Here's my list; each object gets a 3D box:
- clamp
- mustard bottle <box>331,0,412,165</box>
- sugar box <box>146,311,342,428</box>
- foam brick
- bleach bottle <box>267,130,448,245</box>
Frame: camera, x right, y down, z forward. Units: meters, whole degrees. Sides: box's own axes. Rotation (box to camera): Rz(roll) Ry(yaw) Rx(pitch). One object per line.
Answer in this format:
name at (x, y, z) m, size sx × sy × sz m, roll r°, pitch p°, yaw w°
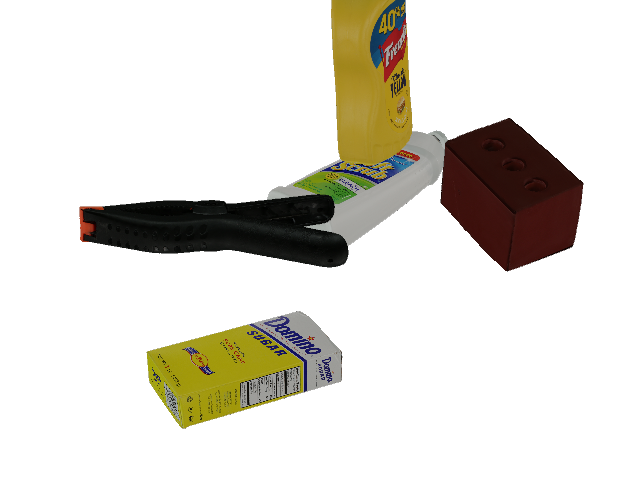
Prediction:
clamp at (-0.079, -0.009, 0.819) m, size 0.210 × 0.036 × 0.164 m, roll -1°, pitch 13°, yaw -10°
mustard bottle at (0.043, -0.169, 0.915) m, size 0.058 × 0.192 × 0.096 m, roll 11°, pitch 33°, yaw 26°
sugar box at (-0.076, 0.126, 1.074) m, size 0.176 × 0.048 × 0.093 m, roll -16°, pitch 32°, yaw -23°
foam brick at (0.118, -0.029, 0.668) m, size 0.053 × 0.051 × 0.078 m, roll -21°, pitch 47°, yaw -21°
bleach bottle at (0.058, -0.070, 1.239) m, size 0.103 × 0.068 × 0.250 m, roll 26°, pitch 44°, yaw 32°
